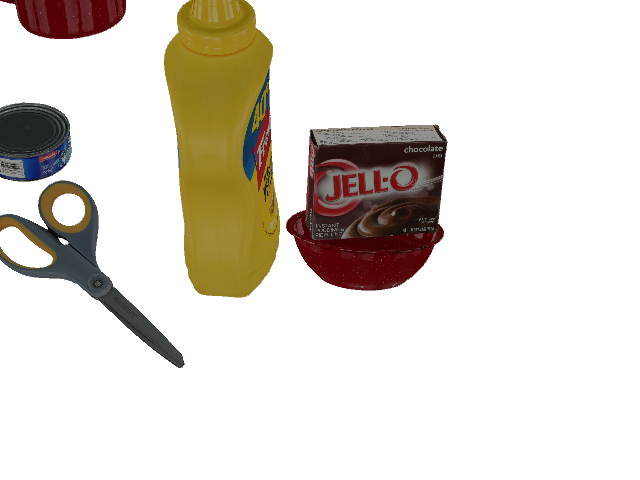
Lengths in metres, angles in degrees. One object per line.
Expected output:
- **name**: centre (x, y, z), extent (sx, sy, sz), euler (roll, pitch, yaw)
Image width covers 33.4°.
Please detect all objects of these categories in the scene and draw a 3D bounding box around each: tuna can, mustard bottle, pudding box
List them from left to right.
- **tuna can**: centre (-0.284, -0.095, 1.030), extent (0.086, 0.034, 0.086), euler (3, 42, -3)
- **mustard bottle**: centre (-0.054, -0.064, 0.604), extent (0.058, 0.192, 0.096), euler (5, 45, 5)
- **pudding box**: centre (0.045, -0.050, 0.897), extent (0.113, 0.090, 0.039), euler (-5, 35, -10)

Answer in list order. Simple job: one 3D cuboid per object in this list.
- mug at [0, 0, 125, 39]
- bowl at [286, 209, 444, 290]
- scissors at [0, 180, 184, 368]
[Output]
- **mug**: centre (-0.201, -0.201, 0.789), extent (0.117, 0.081, 0.093), euler (-1, 36, 1)
- **bowl**: centre (0.045, 0.011, 1.094), extent (0.162, 0.055, 0.162), euler (2, 17, -1)
- **scissors**: centre (-0.168, 0.017, 0.837), extent (0.202, 0.096, 0.016), euler (24, -24, 16)
